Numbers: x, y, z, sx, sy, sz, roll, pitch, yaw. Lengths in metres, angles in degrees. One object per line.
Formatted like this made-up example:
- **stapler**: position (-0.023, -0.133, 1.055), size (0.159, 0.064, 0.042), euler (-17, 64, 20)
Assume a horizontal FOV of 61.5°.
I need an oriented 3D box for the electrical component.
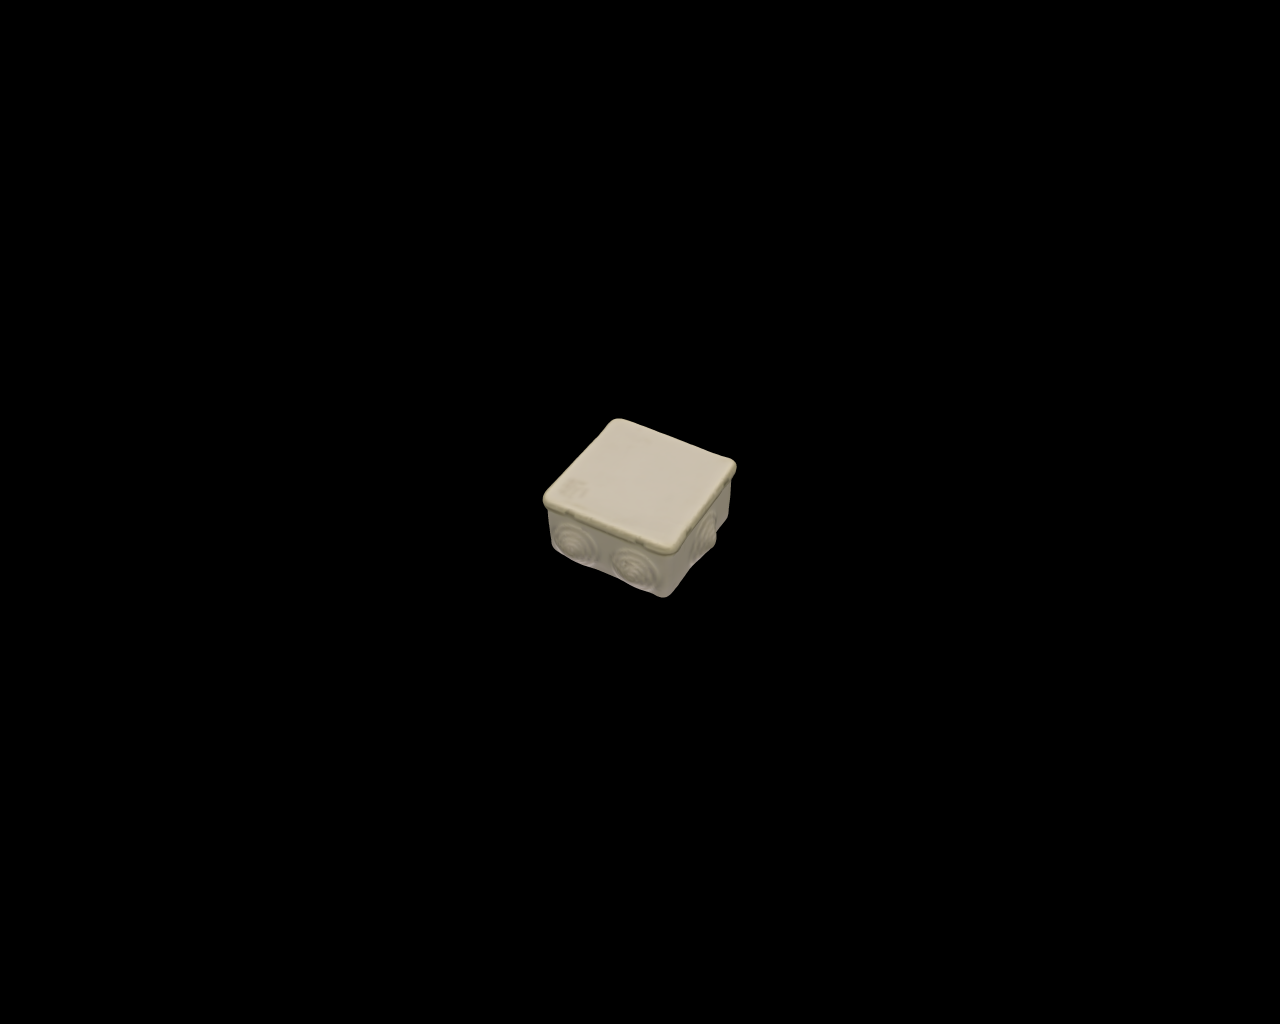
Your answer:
- **electrical component**: position (0.001, -0.003, 0.650), size (0.100, 0.048, 0.100), euler (22, 49, 21)
